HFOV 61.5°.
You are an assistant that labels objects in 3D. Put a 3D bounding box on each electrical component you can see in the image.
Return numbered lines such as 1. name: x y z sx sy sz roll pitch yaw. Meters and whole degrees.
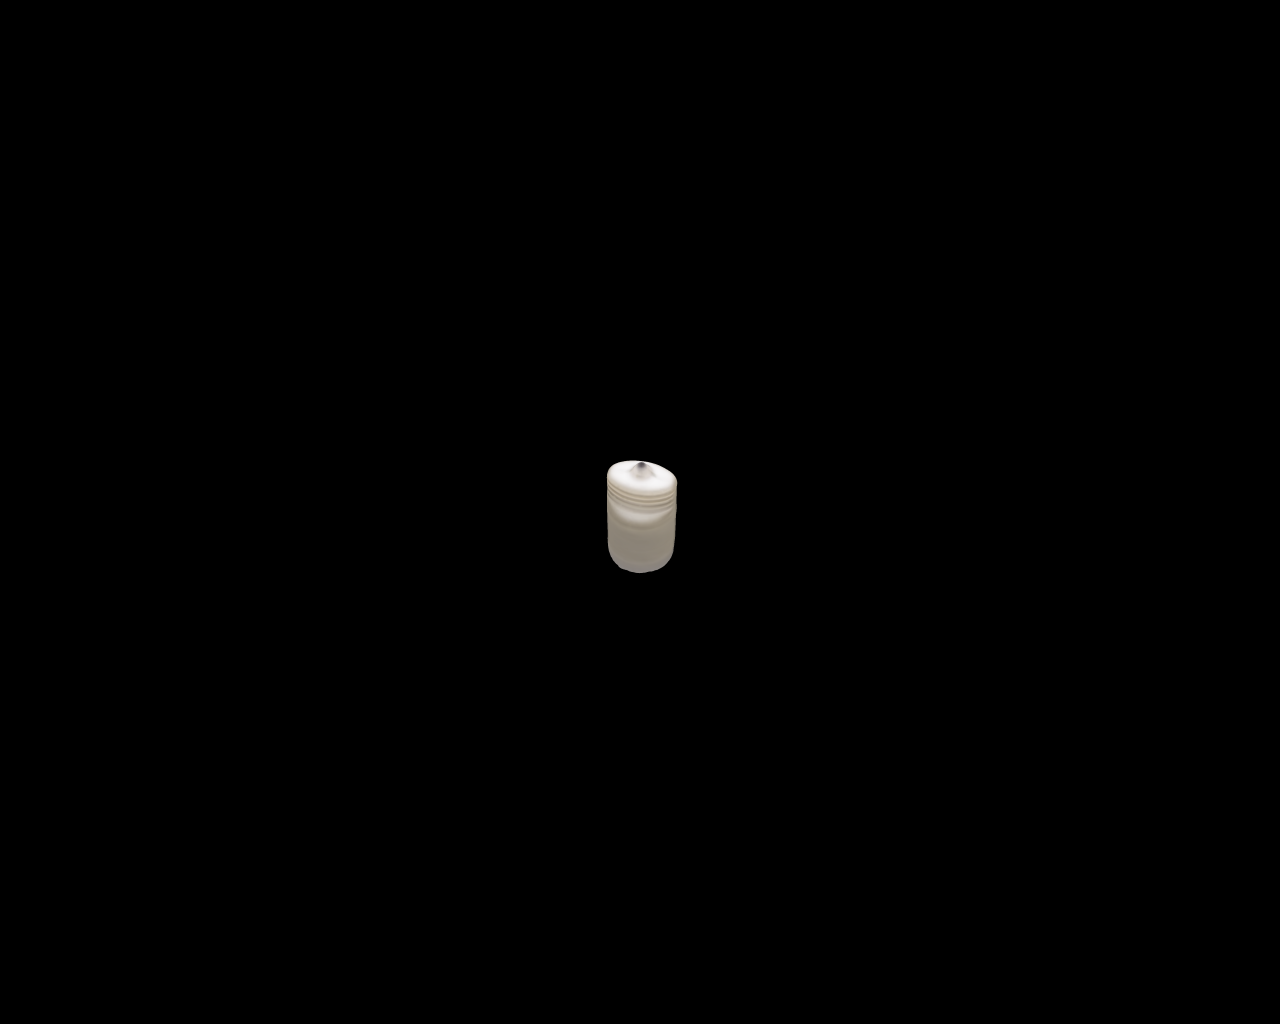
1. electrical component: 0.001 -0.003 0.650 0.043 0.043 0.080 0 -40 0
